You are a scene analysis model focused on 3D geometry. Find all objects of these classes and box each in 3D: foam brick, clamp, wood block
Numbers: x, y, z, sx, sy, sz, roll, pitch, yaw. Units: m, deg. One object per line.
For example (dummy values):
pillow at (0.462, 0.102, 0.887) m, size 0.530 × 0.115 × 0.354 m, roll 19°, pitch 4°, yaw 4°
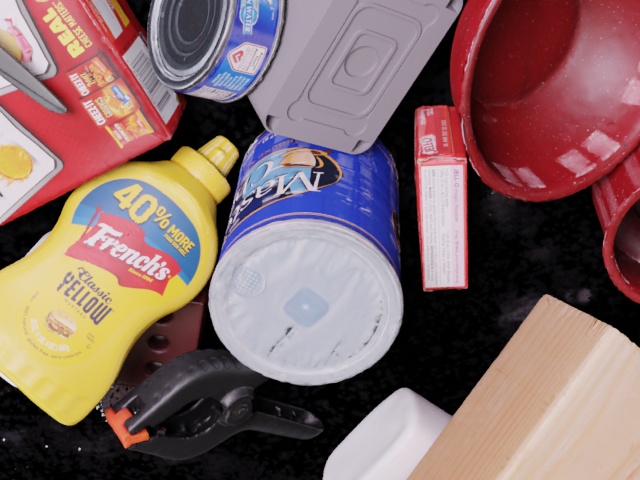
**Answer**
foam brick at (-0.103, 0.054, 0.707) m, size 0.053 × 0.051 × 0.078 m, roll 9°, pitch 120°, yaw -2°
clamp at (-0.056, 0.108, 0.706) m, size 0.171 × 0.039 × 0.120 m, roll -19°, pitch 125°, yaw -25°
wood block at (0.131, 0.149, 0.678) m, size 0.090 × 0.091 × 0.206 m, roll 37°, pitch 90°, yaw -20°

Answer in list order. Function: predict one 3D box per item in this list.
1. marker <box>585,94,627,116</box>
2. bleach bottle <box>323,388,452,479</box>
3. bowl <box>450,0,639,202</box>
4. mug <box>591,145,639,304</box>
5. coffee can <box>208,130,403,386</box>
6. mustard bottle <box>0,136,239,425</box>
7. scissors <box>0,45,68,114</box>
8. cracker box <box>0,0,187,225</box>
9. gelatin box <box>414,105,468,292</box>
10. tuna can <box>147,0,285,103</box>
marker at (0.161, -0.074, 0.633) m, size 0.121 × 0.020 × 0.020 m, roll -22°, pitch 117°, yaw 16°
bleach bottle at (0.129, 0.211, 0.778) m, size 0.250 × 0.068 × 0.103 m, roll 36°, pitch 109°, yaw -18°
bowl at (0.125, -0.104, 0.574) m, size 0.161 × 0.055 × 0.162 m, roll -18°, pitch 127°, yaw -25°
mug at (0.209, -0.008, 0.633) m, size 0.093 × 0.081 × 0.117 m, roll -9°, pitch 120°, yaw 9°
coffee can at (-0.004, 0.001, 0.618) m, size 0.103 × 0.140 × 0.103 m, roll 2°, pitch 121°, yaw 3°
mustard bottle at (-0.118, 0.010, 0.639) m, size 0.096 × 0.058 × 0.191 m, roll 43°, pitch 77°, yaw -7°
scissors at (-0.224, -0.119, 0.528) m, size 0.096 × 0.016 × 0.201 m, roll -28°, pitch 119°, yaw 11°
cracker box at (-0.209, -0.093, 0.616) m, size 0.214 × 0.072 × 0.164 m, roll -24°, pitch 114°, yaw 18°
gelatin box at (0.072, -0.026, 0.636) m, size 0.030 × 0.073 × 0.089 m, roll -3°, pitch 121°, yaw 6°
tuna can at (-0.058, -0.120, 0.579) m, size 0.033 × 0.086 × 0.086 m, roll 7°, pitch 127°, yaw -40°
